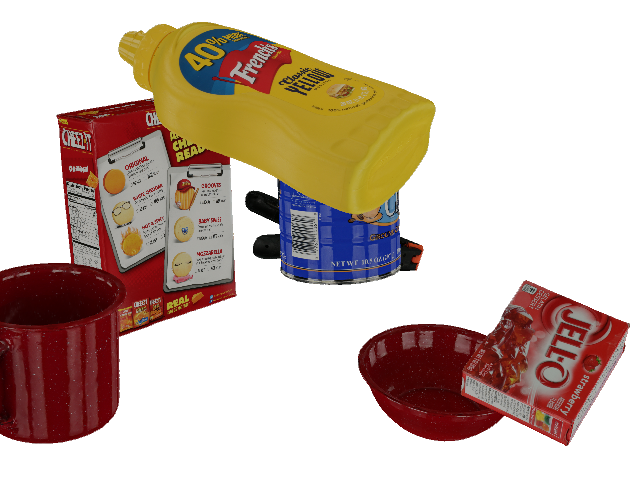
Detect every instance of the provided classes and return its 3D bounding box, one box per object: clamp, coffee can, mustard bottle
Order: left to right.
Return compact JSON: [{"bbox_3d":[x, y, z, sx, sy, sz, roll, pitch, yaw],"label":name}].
[{"bbox_3d":[-0.037,-0.082,0.616,0.192,0.058,0.096,25,40,22],"label":"mustard bottle"},{"bbox_3d":[0.013,0.002,1.190,0.210,0.036,0.164,15,20,-5],"label":"clamp"},{"bbox_3d":[0.015,-0.044,0.885,0.103,0.140,0.103,-2,14,0],"label":"coffee can"}]

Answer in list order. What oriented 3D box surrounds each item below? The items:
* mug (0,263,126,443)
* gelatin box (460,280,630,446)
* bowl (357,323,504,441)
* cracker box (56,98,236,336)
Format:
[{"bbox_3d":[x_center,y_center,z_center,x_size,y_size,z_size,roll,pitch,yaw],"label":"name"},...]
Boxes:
[{"bbox_3d":[-0.168,0.072,0.634,0.093,0.081,0.117,12,23,21],"label":"mug"},{"bbox_3d":[0.140,0.073,0.663,0.073,0.030,0.089,24,53,25],"label":"gelatin box"},{"bbox_3d":[0.114,0.142,1.013,0.162,0.055,0.162,3,25,-2],"label":"bowl"},{"bbox_3d":[-0.168,-0.030,1.057,0.072,0.214,0.163,13,22,42],"label":"cracker box"}]
